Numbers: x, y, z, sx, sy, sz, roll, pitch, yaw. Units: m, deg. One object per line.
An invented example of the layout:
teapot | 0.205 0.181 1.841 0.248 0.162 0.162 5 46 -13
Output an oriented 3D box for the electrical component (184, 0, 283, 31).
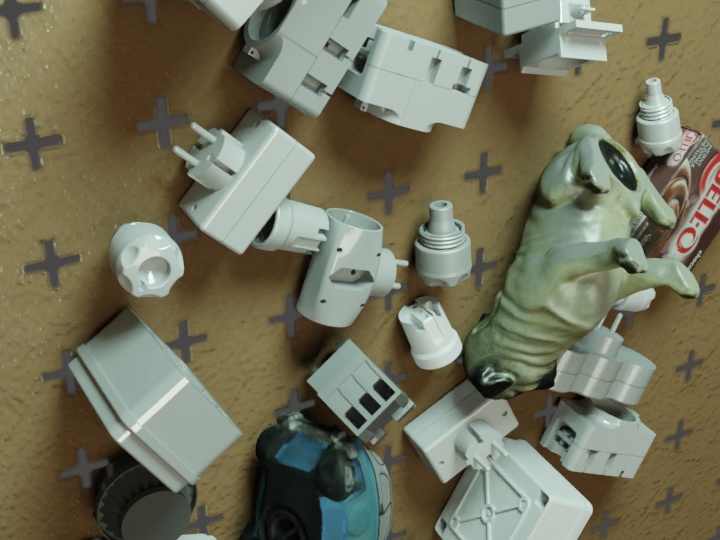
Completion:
electrical component | -0.043 -0.231 0.612 0.186 0.105 0.060 -49 127 1

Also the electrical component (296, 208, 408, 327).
electrical component | 0.000 0.000 0.792 0.079 0.043 0.077 7 110 -32

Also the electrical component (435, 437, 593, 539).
electrical component | 0.131 0.216 0.937 0.056 0.109 0.108 19 104 -33

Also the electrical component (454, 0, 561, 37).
electrical component | 0.098 -0.207 0.728 0.047 0.066 0.076 -19 122 -19

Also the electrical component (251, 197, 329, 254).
electrical component | -0.050 -0.031 0.752 0.046 0.040 0.040 11 108 -38

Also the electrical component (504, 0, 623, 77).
electrical component | 0.142 -0.175 0.766 0.042 0.081 0.063 -3 87 -30

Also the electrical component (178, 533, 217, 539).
electrical component | -0.165 0.264 0.826 0.109 0.056 0.108 4 112 -31

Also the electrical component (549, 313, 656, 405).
electrical component | 0.205 0.069 0.938 0.138 0.052 0.073 13 107 -34

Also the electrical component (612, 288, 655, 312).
electrical component | 0.224 0.018 0.934 0.061 0.035 0.035 4 112 -28

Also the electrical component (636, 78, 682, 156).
electrical component | 0.241 -0.125 0.870 0.035 0.035 0.061 -27 122 -15

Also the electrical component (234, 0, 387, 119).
electrical component | -0.036 -0.153 0.690 0.056 0.050 0.089 27 99 -37

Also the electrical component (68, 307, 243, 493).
electrical component | -0.138 0.085 0.715 0.057 0.113 0.078 -43 127 -7

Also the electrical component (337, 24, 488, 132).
electrical component | 0.033 -0.131 0.740 0.089 0.050 0.055 10 109 -33

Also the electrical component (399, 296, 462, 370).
electrical component | 0.055 0.049 0.852 0.040 0.040 0.046 -32 119 -12

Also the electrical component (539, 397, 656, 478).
electrical component | 0.221 0.151 0.989 0.089 0.050 0.055 13 108 -34

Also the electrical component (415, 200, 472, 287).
electrical component | 0.063 -0.021 0.817 0.043 0.043 0.062 -17 119 -22

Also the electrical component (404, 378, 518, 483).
electrical component | 0.094 0.140 0.897 0.083 0.076 0.047 -37 126 -9

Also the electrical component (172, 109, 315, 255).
electrical component | -0.088 -0.068 0.706 0.076 0.047 0.083 35 94 -37

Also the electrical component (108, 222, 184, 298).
electrical component | -0.142 -0.011 0.695 0.043 0.062 0.043 -13 120 -23
